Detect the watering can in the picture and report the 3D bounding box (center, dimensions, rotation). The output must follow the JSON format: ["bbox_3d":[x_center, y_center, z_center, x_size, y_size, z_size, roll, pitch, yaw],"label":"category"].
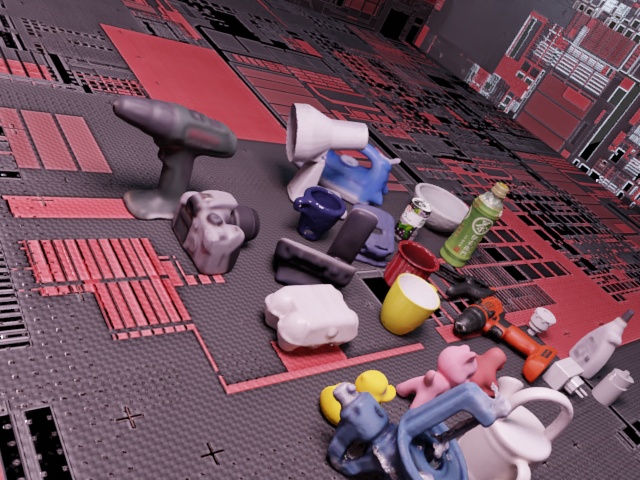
[{"bbox_3d":[0.271,0.270,0.810,0.101,0.194,0.172,13,33,-25],"label":"watering can"}]

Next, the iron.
[{"bbox_3d":[0.064,-0.194,1.399,0.258,0.141,0.119,29,30,1],"label":"iron"}]

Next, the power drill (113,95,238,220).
[{"bbox_3d":[-0.258,-0.137,0.968,0.230,0.208,0.075,-4,43,-44],"label":"power drill"}]

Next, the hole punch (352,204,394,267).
[{"bbox_3d":[0.107,-0.010,1.204,0.109,0.091,0.101,16,32,-22],"label":"hole punch"}]

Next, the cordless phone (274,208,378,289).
[{"bbox_3d":[0.009,0.004,1.005,0.148,0.185,0.094,22,30,-13],"label":"cordless phone"}]

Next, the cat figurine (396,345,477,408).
[{"bbox_3d":[0.199,0.214,0.913,0.128,0.117,0.067,-4,43,-44],"label":"cat figurine"}]

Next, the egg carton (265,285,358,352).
[{"bbox_3d":[-0.013,0.125,0.916,0.151,0.069,0.107,1,40,-40],"label":"egg carton"}]

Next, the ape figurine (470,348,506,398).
[{"bbox_3d":[0.291,0.226,0.998,0.076,0.092,0.077,12,33,-26],"label":"ape figurine"}]

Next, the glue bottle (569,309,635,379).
[{"bbox_3d":[0.598,0.210,1.203,0.037,0.173,0.078,22,30,-11],"label":"glue bottle"}]

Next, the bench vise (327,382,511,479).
[{"bbox_3d":[0.115,0.238,0.699,0.207,0.219,0.121,26,30,-5],"label":"bench vise"}]

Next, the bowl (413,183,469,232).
[{"bbox_3d":[0.304,-0.071,1.484,0.168,0.074,0.167,21,30,-13],"label":"bowl"}]

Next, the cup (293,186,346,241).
[{"bbox_3d":[-0.016,-0.047,1.152,0.118,0.095,0.091,0,41,-41],"label":"cup"}]

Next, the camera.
[{"bbox_3d":[-0.163,-0.025,0.986,0.137,0.100,0.142,-1,41,-42],"label":"camera"}]

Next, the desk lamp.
[{"bbox_3d":[0.001,-0.177,1.247,0.204,0.213,0.117,15,33,-24],"label":"desk lamp"}]

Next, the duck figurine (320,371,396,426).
[{"bbox_3d":[0.058,0.220,0.814,0.105,0.086,0.077,16,32,-21],"label":"duck figurine"}]
